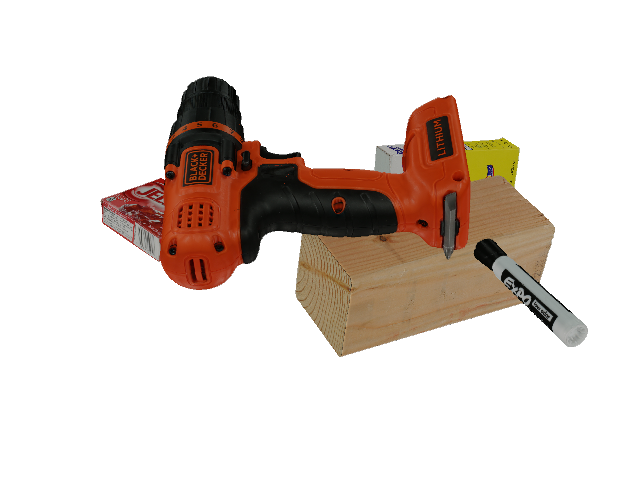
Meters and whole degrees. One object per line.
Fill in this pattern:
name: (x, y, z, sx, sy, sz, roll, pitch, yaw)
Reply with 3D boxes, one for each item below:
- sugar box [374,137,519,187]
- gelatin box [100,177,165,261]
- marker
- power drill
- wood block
sugar box: (0.152, -0.071, 1.299, 0.176, 0.093, 0.048, -7, 25, -22)
gelatin box: (-0.150, -0.022, 0.997, 0.089, 0.030, 0.073, 31, 39, 34)
marker: (0.145, 0.033, 0.752, 0.020, 0.020, 0.121, 0, 30, -28)
power drill: (-0.005, -0.047, 0.669, 0.187, 0.057, 0.184, -5, 44, 2)
wood block: (0.092, 0.018, 0.949, 0.205, 0.090, 0.091, -13, 42, -24)
